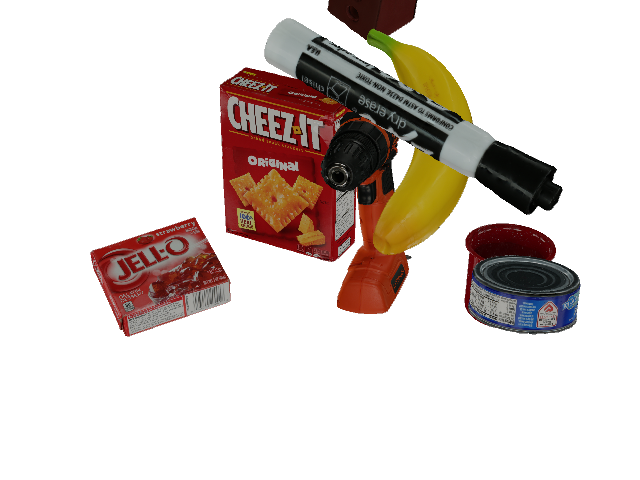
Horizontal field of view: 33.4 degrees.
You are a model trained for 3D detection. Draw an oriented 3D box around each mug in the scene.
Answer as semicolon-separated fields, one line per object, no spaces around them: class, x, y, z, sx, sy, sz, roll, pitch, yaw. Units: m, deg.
mug;0.193;0.033;1.129;0.093;0.081;0.117;-4;30;-10

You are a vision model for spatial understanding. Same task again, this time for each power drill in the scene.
power drill;0.045;-0.029;1.000;0.057;0.188;0.184;7;26;17

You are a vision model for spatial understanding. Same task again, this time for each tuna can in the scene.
tuna can;0.161;0.041;0.844;0.086;0.034;0.086;2;20;-1

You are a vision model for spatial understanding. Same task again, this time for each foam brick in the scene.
foam brick;0.044;-0.203;0.825;0.051;0.053;0.078;-38;-23;-28

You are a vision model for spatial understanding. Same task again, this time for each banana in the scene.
banana;0.065;-0.063;0.686;0.069;0.198;0.037;1;-42;-1

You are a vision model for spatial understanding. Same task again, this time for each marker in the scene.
marker;0.032;-0.045;0.383;0.121;0.020;0.020;33;12;19

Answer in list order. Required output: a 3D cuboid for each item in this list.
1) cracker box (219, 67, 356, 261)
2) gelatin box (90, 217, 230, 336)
cracker box;-0.040;-0.092;1.338;0.164;0.214;0.072;17;36;24
gelatin box;-0.123;0.027;0.823;0.089;0.030;0.073;-18;51;-19
